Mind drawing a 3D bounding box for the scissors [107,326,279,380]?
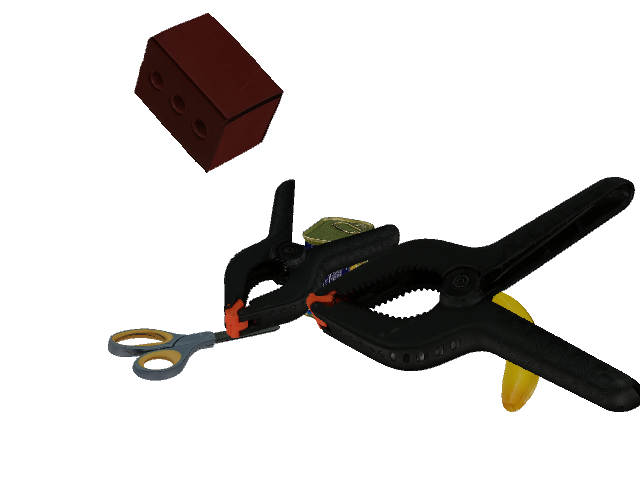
[{"bbox_3d":[-0.128,0.119,1.160,0.201,0.016,0.096,0,27,-20],"label":"scissors"}]

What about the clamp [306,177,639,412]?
[{"bbox_3d":[0.096,0.028,0.653,0.210,0.164,0.036,-1,-42,25],"label":"clamp"}]

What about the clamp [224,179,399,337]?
[{"bbox_3d":[-0.030,0.012,0.882,0.120,0.039,0.171,29,48,33],"label":"clamp"}]

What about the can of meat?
[{"bbox_3d":[0.015,0.028,1.084,0.057,0.084,0.102,9,15,14],"label":"can of meat"}]

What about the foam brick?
[{"bbox_3d":[-0.072,-0.095,0.677,0.051,0.078,0.053,-32,-18,-35],"label":"foam brick"}]

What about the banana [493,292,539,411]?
[{"bbox_3d":[0.200,0.107,1.142,0.069,0.037,0.198,-24,35,4],"label":"banana"}]
